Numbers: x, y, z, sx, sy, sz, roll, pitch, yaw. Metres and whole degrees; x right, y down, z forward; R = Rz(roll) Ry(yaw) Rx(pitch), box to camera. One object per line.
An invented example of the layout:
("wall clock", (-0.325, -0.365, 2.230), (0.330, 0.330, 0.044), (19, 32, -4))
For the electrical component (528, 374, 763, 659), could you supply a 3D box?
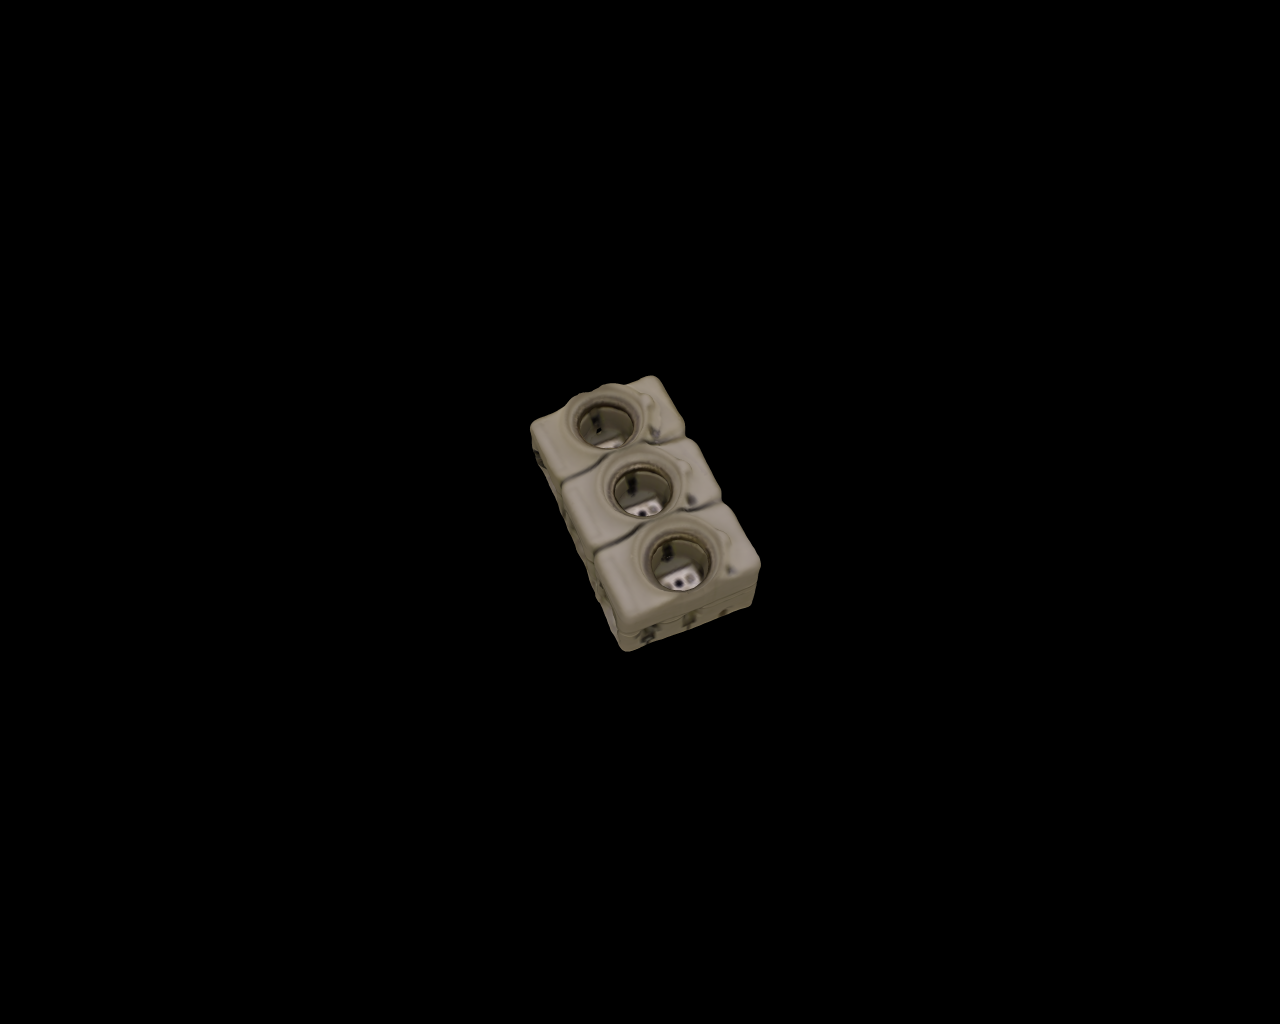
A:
("electrical component", (0.001, -0.003, 0.650), (0.089, 0.150, 0.061), (-21, -28, -12))
